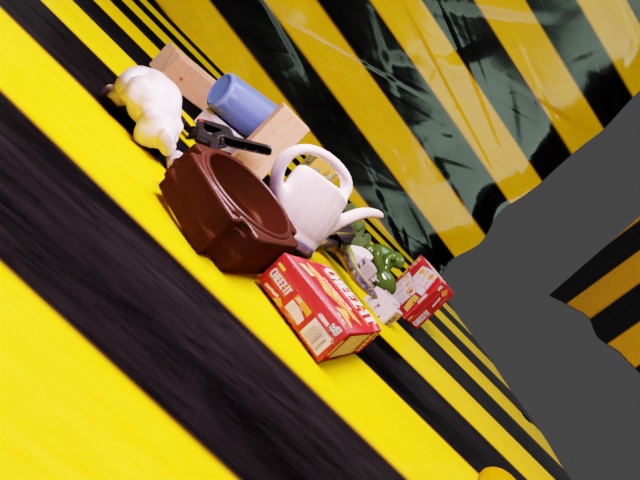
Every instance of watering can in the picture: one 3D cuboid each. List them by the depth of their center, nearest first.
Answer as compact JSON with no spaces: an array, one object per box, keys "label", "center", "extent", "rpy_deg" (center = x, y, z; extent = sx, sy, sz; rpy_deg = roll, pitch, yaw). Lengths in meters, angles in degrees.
[{"label":"watering can","center":[0.003,-0.055,1.100],"extent":[0.105,0.225,0.343],"rpy_deg":[29,-6,46]}]

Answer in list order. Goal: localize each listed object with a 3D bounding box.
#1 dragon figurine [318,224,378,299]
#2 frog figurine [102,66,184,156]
[{"label":"dragon figurine","center":[0.033,-0.007,1.396],"extent":[0.414,0.122,0.241],"rpy_deg":[57,3,11]},{"label":"frog figurine","center":[-0.286,-0.226,0.893],"extent":[0.162,0.124,0.134],"rpy_deg":[39,-17,40]}]
